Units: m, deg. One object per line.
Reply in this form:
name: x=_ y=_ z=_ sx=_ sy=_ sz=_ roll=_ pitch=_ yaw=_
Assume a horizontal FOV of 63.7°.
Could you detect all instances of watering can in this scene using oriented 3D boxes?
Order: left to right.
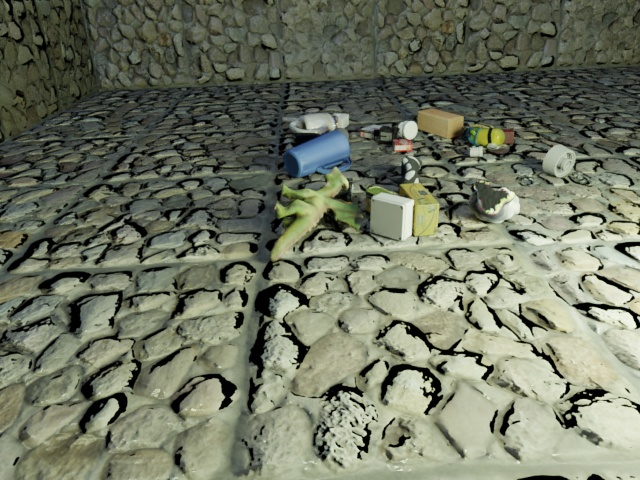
watering can: x=-0.043 y=-0.543 z=2.402 sx=0.225 sy=0.102 sz=0.353 roll=-10 pitch=27 yaw=-17

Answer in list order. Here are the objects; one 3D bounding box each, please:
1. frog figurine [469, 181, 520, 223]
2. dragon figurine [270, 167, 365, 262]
frog figurine: x=0.511 y=-0.101 z=1.501 sx=0.137 sy=0.124 sz=0.158 roll=2 pitch=-11 yaw=28
dragon figurine: x=0.004 y=-0.073 z=1.451 sx=0.243 sy=0.119 sz=0.421 roll=2 pitch=43 yaw=5
